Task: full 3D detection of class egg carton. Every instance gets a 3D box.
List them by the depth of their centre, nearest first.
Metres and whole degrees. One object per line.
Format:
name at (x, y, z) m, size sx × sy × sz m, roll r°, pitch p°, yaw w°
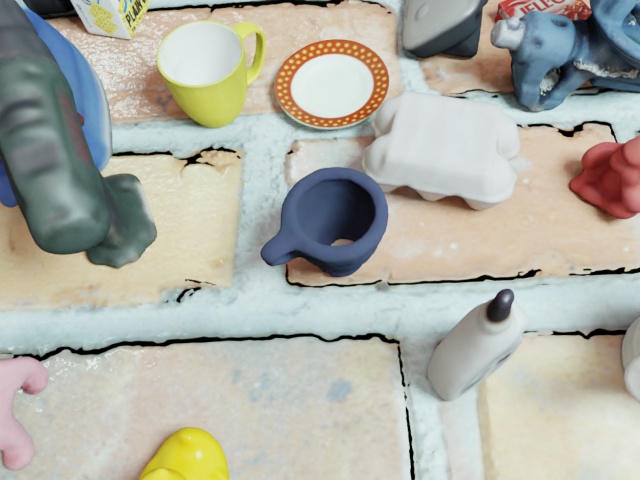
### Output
egg carton at (0.120, -0.088, 0.568) m, size 0.150 × 0.069 × 0.107 m, roll 11°, pitch 65°, yaw 10°

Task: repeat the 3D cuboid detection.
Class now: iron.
iron at (-0.305, -0.171, 0.603) m, size 0.118 × 0.141 × 0.258 m, roll -14°, pitch 63°, yaw -2°

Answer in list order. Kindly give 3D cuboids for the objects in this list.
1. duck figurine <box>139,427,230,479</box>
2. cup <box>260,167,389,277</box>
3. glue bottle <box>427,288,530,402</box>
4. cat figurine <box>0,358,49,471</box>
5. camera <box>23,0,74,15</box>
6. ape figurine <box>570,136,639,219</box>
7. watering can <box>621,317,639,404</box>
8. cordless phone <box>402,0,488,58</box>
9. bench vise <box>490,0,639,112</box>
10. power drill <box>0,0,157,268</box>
duck figurine at (-0.113, 0.194, 0.435) m, size 0.077 × 0.086 × 0.104 m, roll 7°, pitch 64°, yaw 8°
cup at (0.005, 0.002, 0.517) m, size 0.118 × 0.095 × 0.091 m, roll -31°, pitch 65°, yaw -11°
glue bottle at (0.123, 0.073, 0.428) m, size 0.078 × 0.173 × 0.037 m, roll -31°, pitch 65°, yaw -11°
cat figurine at (-0.281, 0.144, 0.455) m, size 0.067 × 0.118 × 0.127 m, roll -7°, pitch 63°, yaw 2°
camera at (-0.373, -0.307, 0.700) m, size 0.136 × 0.101 × 0.143 m, roll -5°, pitch 63°, yaw 2°
ape figurine at (0.286, -0.065, 0.530) m, size 0.076 × 0.092 × 0.078 m, roll -3°, pitch 63°, yaw 3°
watering can at (0.297, 0.070, 0.404) m, size 0.100 × 0.194 × 0.173 m, roll 38°, pitch 72°, yaw 21°
cordless phone at (0.140, -0.301, 0.609) m, size 0.094 × 0.185 × 0.147 m, roll 4°, pitch 64°, yaw 7°
bench vise at (0.278, -0.208, 0.531) m, size 0.207 × 0.220 × 0.121 m, roll -19°, pitch 63°, yaw -5°
power drill at (-0.223, -0.072, 0.509) m, size 0.075 × 0.208 × 0.229 m, roll -24°, pitch 64°, yaw -7°
